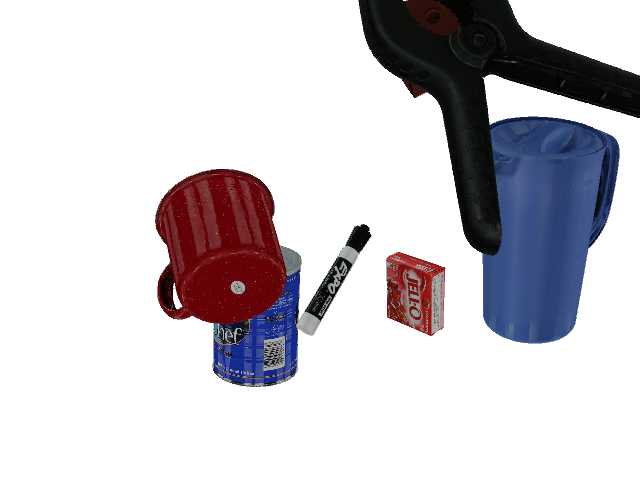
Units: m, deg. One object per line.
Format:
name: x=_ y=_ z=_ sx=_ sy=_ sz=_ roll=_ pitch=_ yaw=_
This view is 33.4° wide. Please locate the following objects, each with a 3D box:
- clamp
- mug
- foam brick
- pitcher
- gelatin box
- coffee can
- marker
clamp: x=0.085 y=-0.100 z=0.625 sx=0.164 sy=0.210 sz=0.036 roll=-43 pitch=-10 yaw=-25
mug: x=-0.081 y=0.015 z=0.801 sx=0.117 sy=0.081 sz=0.093 roll=-39 pitch=-47 yaw=20
foam brick: x=0.091 y=-0.160 z=0.838 sx=0.078 sy=0.053 sz=0.051 roll=-28 pitch=-33 yaw=0
pitcher: x=0.253 y=-0.013 z=1.211 sx=0.149 sy=0.243 sz=0.144 roll=6 pitch=27 yaw=14
gelatin box: x=0.118 y=0.066 z=1.339 sx=0.073 sy=0.089 sz=0.030 roll=21 pitch=34 yaw=39
coffee can: x=-0.075 y=0.085 z=1.249 sx=0.103 sy=0.140 sz=0.103 roll=2 pitch=20 yaw=-1
marker: x=0.015 y=0.036 z=1.022 sx=0.020 sy=0.121 sz=0.020 roll=28 pitch=-18 yaw=10
